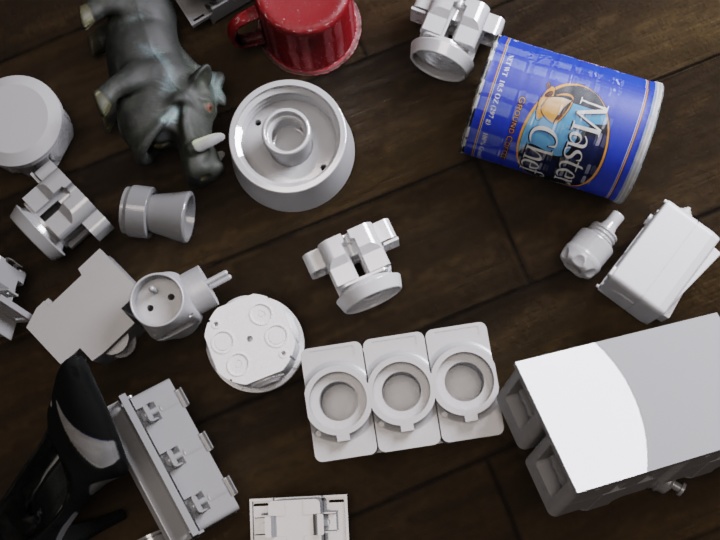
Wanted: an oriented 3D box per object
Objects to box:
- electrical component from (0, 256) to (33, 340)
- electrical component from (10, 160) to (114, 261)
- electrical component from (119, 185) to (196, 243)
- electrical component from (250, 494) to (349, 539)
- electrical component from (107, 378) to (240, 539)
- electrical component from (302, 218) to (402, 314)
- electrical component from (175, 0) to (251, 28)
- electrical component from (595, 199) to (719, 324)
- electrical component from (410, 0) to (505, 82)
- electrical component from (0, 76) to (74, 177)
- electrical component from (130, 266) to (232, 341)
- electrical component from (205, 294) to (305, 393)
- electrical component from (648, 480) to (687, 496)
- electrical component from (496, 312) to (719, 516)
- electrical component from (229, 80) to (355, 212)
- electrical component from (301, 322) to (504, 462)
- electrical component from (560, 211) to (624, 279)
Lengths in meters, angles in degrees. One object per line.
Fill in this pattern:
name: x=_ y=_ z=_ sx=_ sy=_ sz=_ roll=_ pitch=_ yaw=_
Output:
electrical component: x=-0.312 y=0.022 z=0.893 sx=0.081 sy=0.042 sz=0.063 roll=-4 pitch=62 yaw=25
electrical component: x=-0.256 y=-0.045 z=0.907 sx=0.057 sy=0.058 sz=0.078 roll=-44 pitch=81 yaw=-9
electrical component: x=-0.171 y=-0.048 z=0.910 sx=0.055 sy=0.045 sz=0.045 roll=7 pitch=80 yaw=3
electrical component: x=-0.047 y=0.240 z=0.843 sx=0.079 sy=0.063 sz=0.121 roll=-3 pitch=79 yaw=1
electrical component: x=-0.150 y=0.154 z=0.859 sx=0.063 sy=0.078 sz=0.121 roll=-27 pitch=79 yaw=-19
electrical component: x=0.000 y=0.000 z=0.889 sx=0.078 sy=0.058 sz=0.057 roll=-24 pitch=77 yaw=-2
electrical component: x=-0.124 y=-0.253 z=0.937 sx=0.081 sy=0.064 sz=0.042 roll=-33 pitch=81 yaw=-4
electrical component: x=0.249 y=-0.008 z=0.878 sx=0.061 sy=0.061 sz=0.096 roll=37 pitch=83 yaw=8
electrical component: x=0.077 y=-0.199 z=0.923 sx=0.078 sy=0.058 sz=0.057 roll=22 pitch=78 yaw=6
electrical component: x=-0.290 y=-0.122 z=0.925 sx=0.080 sy=0.051 sz=0.080 roll=0 pitch=79 yaw=2
electrical component: x=-0.142 y=0.022 z=0.879 sx=0.079 sy=0.077 sz=0.043 roll=-28 pitch=80 yaw=-3
electrical component: x=-0.087 y=0.059 z=0.884 sx=0.080 sy=0.051 sz=0.080 roll=0 pitch=80 yaw=2
electrical component: x=0.223 y=0.155 z=0.860 sx=0.078 sy=0.040 sz=0.040 roll=31 pitch=82 yaw=7
electrical component: x=0.211 y=0.110 z=0.823 sx=0.186 sy=0.060 sz=0.105 roll=-11 pitch=61 yaw=-21
electrical component: x=-0.059 y=-0.108 z=0.909 sx=0.108 sy=0.060 sz=0.108 roll=0 pitch=80 yaw=2
electrical component: x=0.033 y=0.099 z=0.866 sx=0.150 sy=0.061 sz=0.089 roll=-9 pitch=79 yaw=1
electrical component: x=0.197 y=-0.024 z=0.897 sx=0.035 sy=0.035 sz=0.061 roll=40 pitch=81 yaw=8
